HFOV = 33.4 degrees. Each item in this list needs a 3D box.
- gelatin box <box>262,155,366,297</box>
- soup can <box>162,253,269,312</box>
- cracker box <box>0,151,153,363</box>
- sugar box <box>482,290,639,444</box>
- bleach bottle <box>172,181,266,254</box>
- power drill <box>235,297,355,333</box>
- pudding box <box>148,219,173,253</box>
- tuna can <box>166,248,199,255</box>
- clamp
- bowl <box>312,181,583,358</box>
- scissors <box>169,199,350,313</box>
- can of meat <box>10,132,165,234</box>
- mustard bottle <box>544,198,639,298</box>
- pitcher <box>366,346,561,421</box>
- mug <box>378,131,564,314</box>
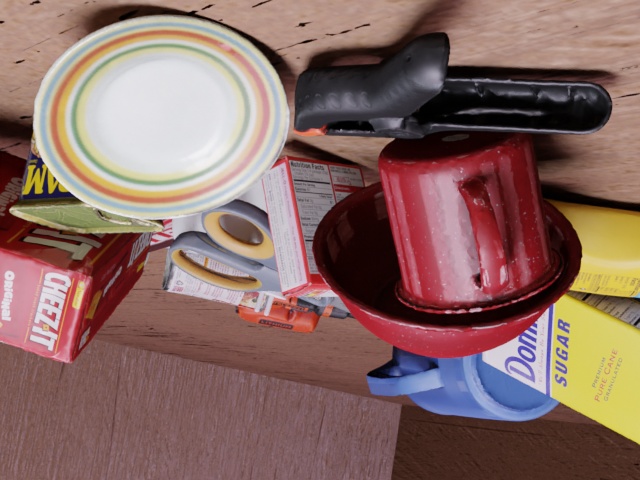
[{"bbox_3d":[0.001,-0.008,0.701,0.073,0.089,0.030,3,160,-46],"label":"gelatin box"},{"bbox_3d":[-0.100,0.029,1.061,0.102,0.068,0.069,13,169,-13],"label":"soup can"},{"bbox_3d":[-0.236,-0.010,0.731,0.213,0.072,0.164,18,-160,1],"label":"cracker box"},{"bbox_3d":[0.210,0.086,0.790,0.176,0.093,0.048,25,-144,26],"label":"sugar box"},{"bbox_3d":[-0.006,0.001,0.865,0.103,0.068,0.250,-1,168,32],"label":"bleach bottle"},{"bbox_3d":[-0.017,0.065,1.213,0.184,0.057,0.188,15,165,-9],"label":"power drill"},{"bbox_3d":[-0.144,-0.019,0.855,0.114,0.039,0.090,-13,161,18],"label":"pudding box"},{"bbox_3d":[-0.114,-0.010,0.965,0.086,0.034,0.086,9,169,2],"label":"tuna can"},{"bbox_3d":[0.052,-0.068,0.523,0.120,0.039,0.172,15,176,-29],"label":"clamp"},{"bbox_3d":[0.076,0.022,0.657,0.162,0.162,0.055,7,127,13],"label":"bowl"},{"bbox_3d":[-0.004,0.022,0.731,0.201,0.016,0.096,15,141,0],"label":"scissors"},{"bbox_3d":[-0.133,-0.051,0.641,0.102,0.084,0.057,-1,165,42],"label":"can of meat"},{"bbox_3d":[0.222,0.012,0.727,0.192,0.058,0.096,8,162,9],"label":"mustard bottle"},{"bbox_3d":[0.152,0.123,1.075,0.145,0.149,0.243,30,172,-5],"label":"pitcher"},{"bbox_3d":[0.078,-0.013,0.560,0.093,0.081,0.117,-12,-161,4],"label":"mug"}]
